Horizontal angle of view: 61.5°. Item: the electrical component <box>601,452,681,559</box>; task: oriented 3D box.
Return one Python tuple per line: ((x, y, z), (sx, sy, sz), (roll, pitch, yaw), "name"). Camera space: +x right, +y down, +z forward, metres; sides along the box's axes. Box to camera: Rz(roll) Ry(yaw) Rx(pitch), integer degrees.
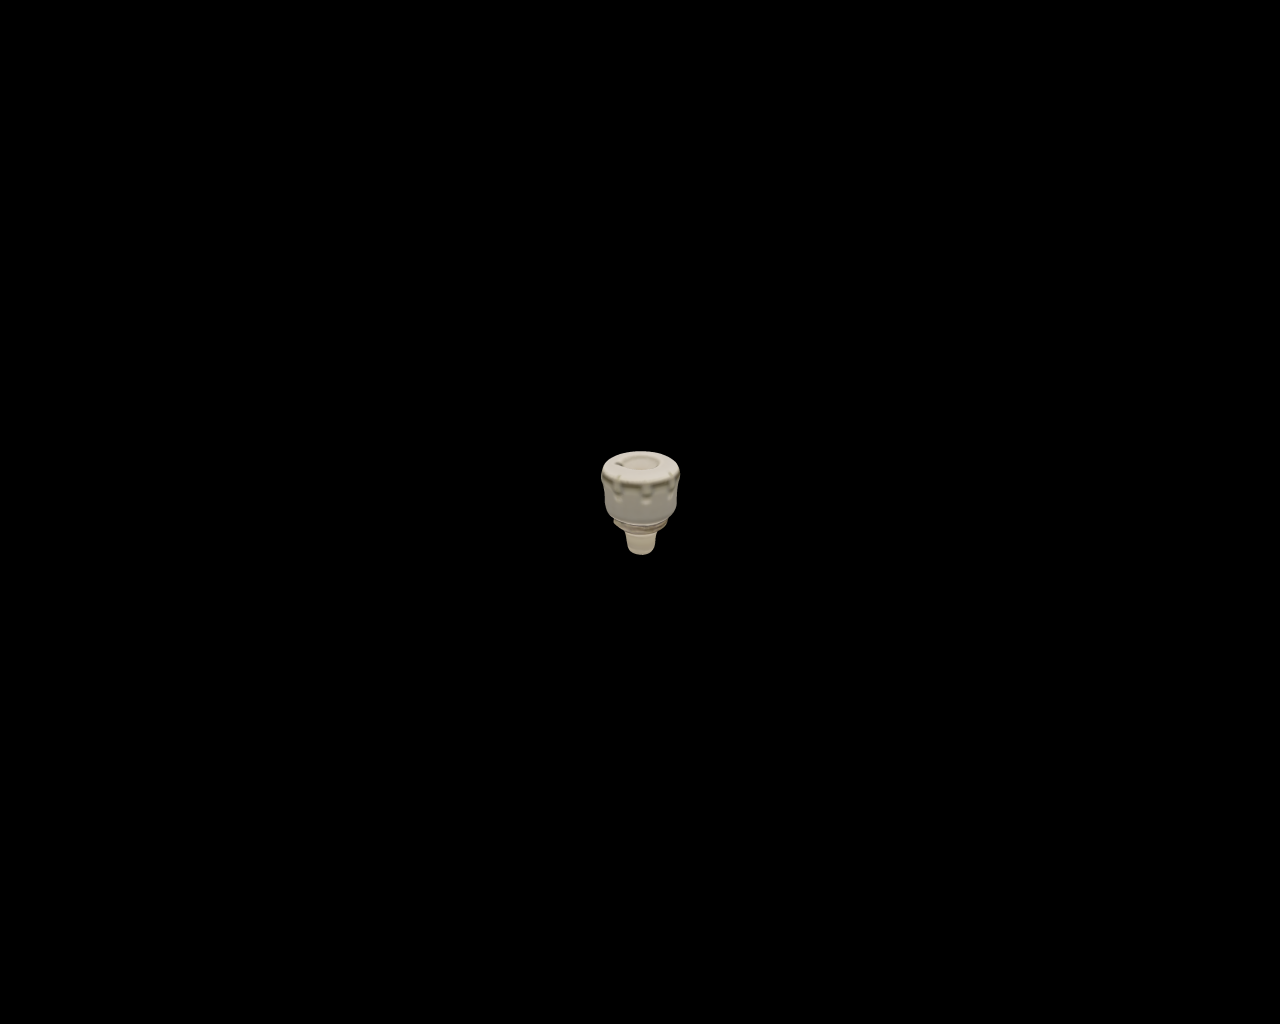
((0.001, -0.003, 0.650), (0.048, 0.062, 0.048), (0, 25, 0), "electrical component")
